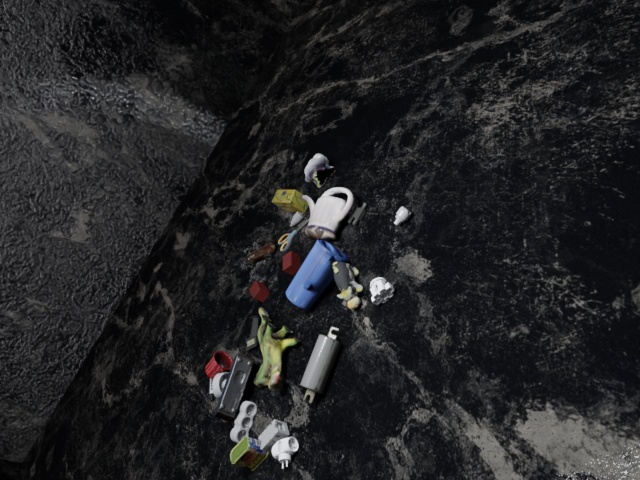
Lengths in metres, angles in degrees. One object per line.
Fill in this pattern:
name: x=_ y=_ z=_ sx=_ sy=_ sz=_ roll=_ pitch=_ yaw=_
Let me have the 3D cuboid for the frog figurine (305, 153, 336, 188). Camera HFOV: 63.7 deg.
frog figurine: x=-0.023 y=-0.319 z=2.263 sx=0.162 sy=0.122 sz=0.135 roll=50 pitch=125 yaw=46

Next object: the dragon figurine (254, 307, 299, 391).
dragon figurine: x=-0.198 y=0.412 z=1.874 sx=0.243 sy=0.121 sz=0.413 roll=-67 pitch=22 yaw=1

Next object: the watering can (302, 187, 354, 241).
watering can: x=0.006 y=-0.102 z=2.034 sx=0.347 sy=0.103 sz=0.227 roll=-1 pitch=62 yaw=54
